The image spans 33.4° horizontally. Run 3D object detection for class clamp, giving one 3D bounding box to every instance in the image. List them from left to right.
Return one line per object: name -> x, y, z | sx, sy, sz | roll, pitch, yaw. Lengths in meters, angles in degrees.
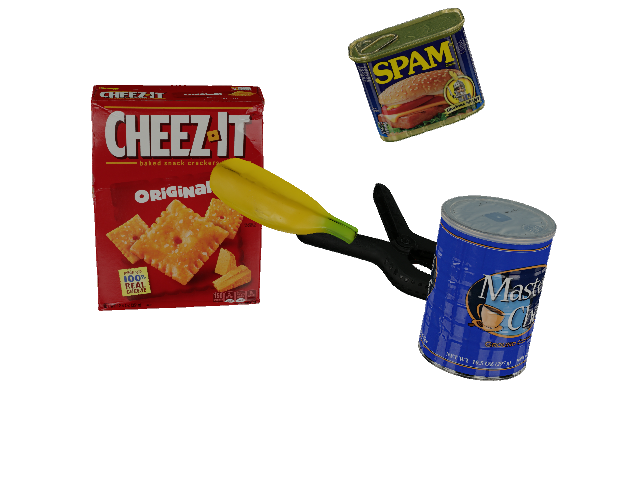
clamp -> 0.084, 0.015, 1.246 | 0.164, 0.036, 0.210 | -22, 52, -39

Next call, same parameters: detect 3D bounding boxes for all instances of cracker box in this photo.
cracker box -> -0.139, -0.040, 1.046 | 0.164, 0.214, 0.072 | -1, 21, -9

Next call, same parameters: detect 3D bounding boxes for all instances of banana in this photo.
banana -> -0.048, -0.033, 0.801 | 0.069, 0.037, 0.198 | 37, -4, -31

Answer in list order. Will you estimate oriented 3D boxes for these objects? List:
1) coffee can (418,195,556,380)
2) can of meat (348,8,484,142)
coffee can -> 0.150, 0.042, 0.973 | 0.103, 0.140, 0.103 | 6, 22, -3
can of meat -> 0.085, -0.142, 0.923 | 0.102, 0.084, 0.057 | -17, 27, 8
